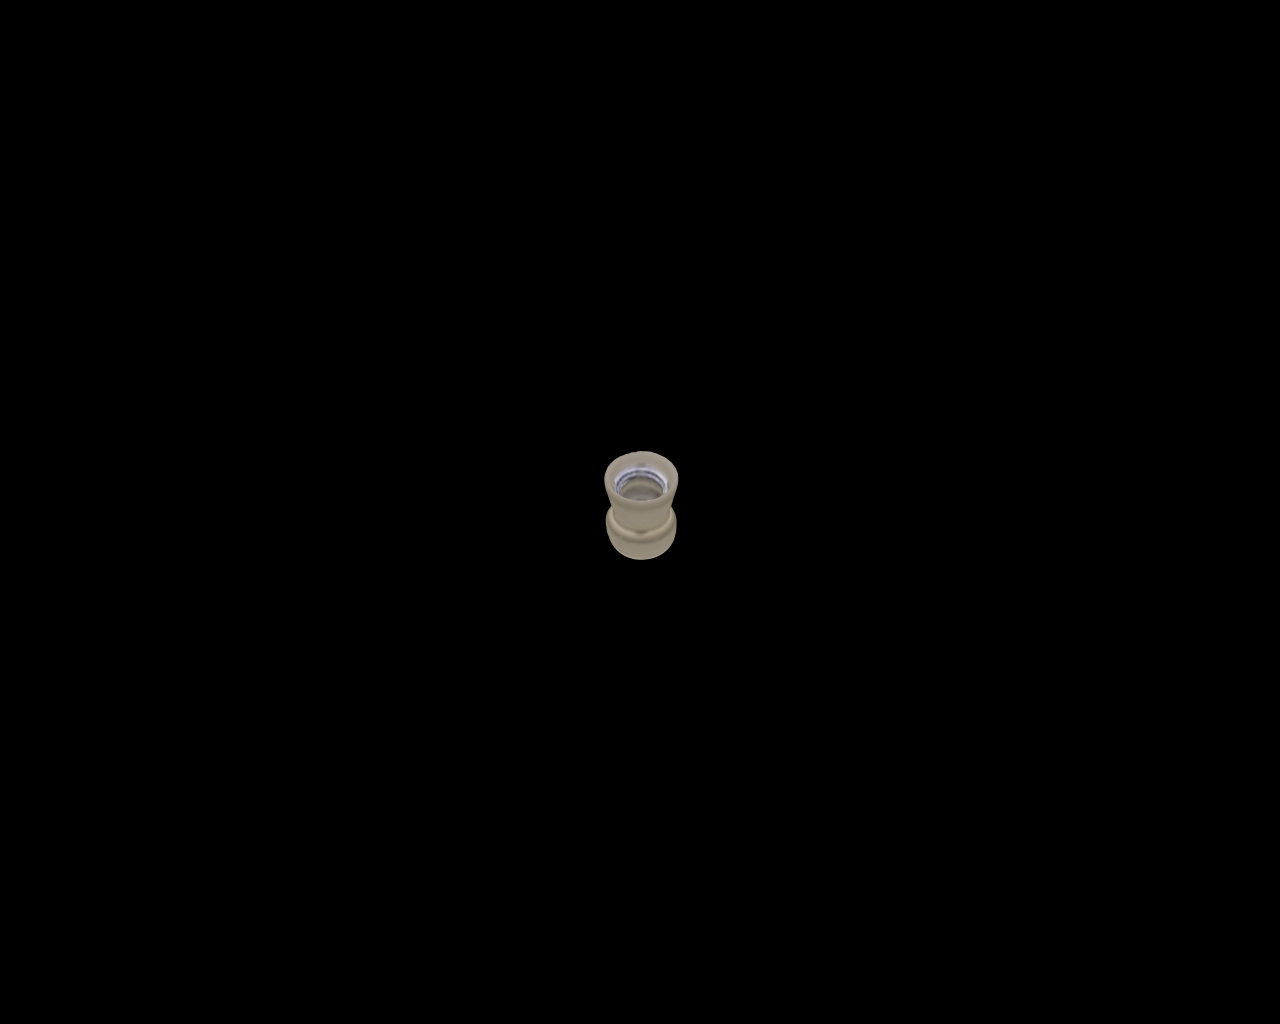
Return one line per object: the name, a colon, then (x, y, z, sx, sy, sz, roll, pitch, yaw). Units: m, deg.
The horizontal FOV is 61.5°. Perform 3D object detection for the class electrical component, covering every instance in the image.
electrical component: (0.001, -0.003, 0.650, 0.045, 0.045, 0.055, 0, -44, 0)
